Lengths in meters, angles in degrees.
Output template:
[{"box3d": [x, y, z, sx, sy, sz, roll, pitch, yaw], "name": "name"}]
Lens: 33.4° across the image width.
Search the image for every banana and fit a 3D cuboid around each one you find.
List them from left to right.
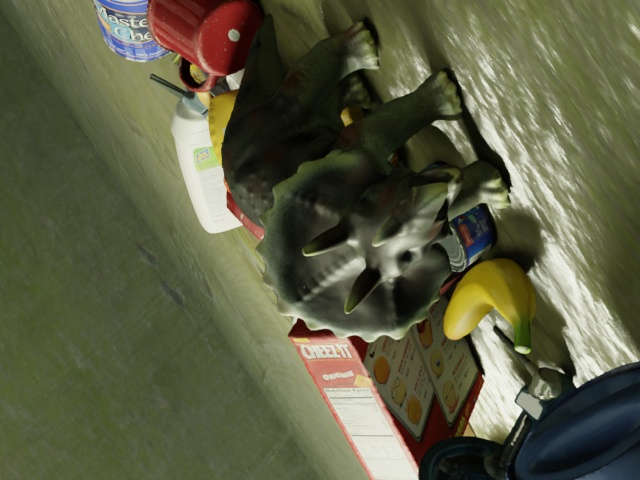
[{"box3d": [0.132, 0.049, 0.851, 0.037, 0.069, 0.198, 20, 175, -5], "name": "banana"}]

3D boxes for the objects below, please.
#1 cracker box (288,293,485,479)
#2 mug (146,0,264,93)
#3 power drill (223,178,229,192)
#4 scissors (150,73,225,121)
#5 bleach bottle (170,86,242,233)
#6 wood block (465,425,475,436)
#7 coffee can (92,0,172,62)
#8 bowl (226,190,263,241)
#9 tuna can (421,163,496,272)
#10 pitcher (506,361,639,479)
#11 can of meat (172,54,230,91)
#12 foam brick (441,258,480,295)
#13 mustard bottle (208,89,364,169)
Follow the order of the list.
[{"box3d": [0.069, 0.113, 0.998, 0.072, 0.164, 0.213, -8, 123, 34], "name": "cracker box"}, {"box3d": [-0.110, -0.198, 1.029, 0.082, 0.093, 0.117, 38, 121, 38], "name": "mug"}, {"box3d": [-0.007, 0.001, 1.125, 0.185, 0.057, 0.187, 30, 156, 45], "name": "power drill"}, {"box3d": [-0.140, -0.162, 1.162, 0.202, 0.016, 0.096, 40, 160, 31], "name": "scissors"}, {"box3d": [-0.127, -0.110, 1.337, 0.251, 0.102, 0.068, 84, 161, -57], "name": "bleach bottle"}, {"box3d": [0.103, 0.226, 1.326, 0.090, 0.090, 0.206, 61, 166, -21], "name": "wood block"}, {"box3d": [-0.201, -0.274, 1.174, 0.103, 0.102, 0.140, 53, 167, 13], "name": "coffee can"}, {"box3d": [-0.061, -0.028, 1.276, 0.162, 0.055, 0.162, 44, 180, 0], "name": "bowl"}, {"box3d": [0.101, -0.019, 0.853, 0.086, 0.033, 0.086, 52, 167, 17], "name": "tuna can"}, {"box3d": [0.249, 0.207, 0.699, 0.243, 0.145, 0.149, 54, 180, -6], "name": "pitcher"}, {"box3d": [-0.113, -0.185, 1.180, 0.084, 0.057, 0.102, 56, 168, -8], "name": "can of meat"}, {"box3d": [0.090, 0.008, 0.919, 0.078, 0.053, 0.051, 52, 167, 13], "name": "foam brick"}, {"box3d": [-0.028, -0.104, 0.988, 0.192, 0.058, 0.096, -4, 105, 52], "name": "mustard bottle"}]
